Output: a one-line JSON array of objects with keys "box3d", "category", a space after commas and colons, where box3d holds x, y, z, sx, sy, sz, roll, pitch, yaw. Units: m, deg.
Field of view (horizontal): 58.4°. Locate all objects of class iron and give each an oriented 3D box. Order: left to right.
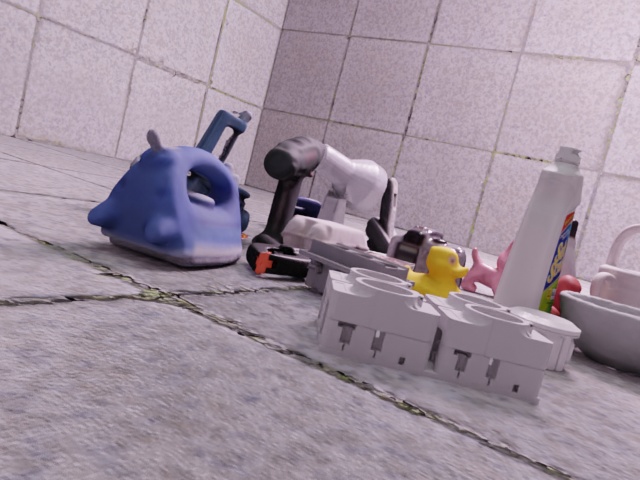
[{"box3d": [-0.154, -0.048, 0.712, 0.118, 0.141, 0.259, 16, 6, 20], "category": "iron"}]

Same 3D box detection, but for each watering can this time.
[{"box3d": [0.486, 0.071, 0.893, 0.100, 0.194, 0.173, 19, 7, 39], "category": "watering can"}]

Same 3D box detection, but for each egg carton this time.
[{"box3d": [0.009, 0.004, 0.987, 0.107, 0.069, 0.151, 19, 7, 37], "category": "egg carton"}]

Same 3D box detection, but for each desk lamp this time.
[{"box3d": [0.032, -0.092, 1.257, 0.204, 0.213, 0.117, 10, 7, -37], "category": "desk lamp"}]

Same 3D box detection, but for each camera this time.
[{"box3d": [0.215, 0.032, 1.070, 0.142, 0.101, 0.137, 19, 7, 39], "category": "camera"}]

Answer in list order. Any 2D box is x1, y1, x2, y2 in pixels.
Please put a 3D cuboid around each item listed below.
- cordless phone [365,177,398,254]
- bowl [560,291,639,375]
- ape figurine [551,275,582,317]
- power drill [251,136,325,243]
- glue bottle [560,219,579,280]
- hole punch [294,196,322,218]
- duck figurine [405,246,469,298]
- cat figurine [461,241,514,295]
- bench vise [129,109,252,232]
[{"box3d": [0.169, -0.054, 1.375, 0.094, 0.185, 0.148, 16, 6, 15], "category": "cordless phone"}, {"box3d": [0.377, 0.122, 0.716, 0.167, 0.075, 0.167, 14, 5, -1], "category": "bowl"}, {"box3d": [0.341, 0.095, 0.809, 0.078, 0.092, 0.076, 13, 6, -15], "category": "ape figurine"}, {"box3d": [-0.052, -0.088, 1.021, 0.075, 0.208, 0.230, 15, 6, 10], "category": "power drill"}, {"box3d": [0.368, 0.052, 0.887, 0.078, 0.173, 0.037, 15, 6, 5], "category": "glue bottle"}, {"box3d": [-0.057, -0.062, 1.367, 0.109, 0.091, 0.101, 12, 6, -23], "category": "hole punch"}, {"box3d": [0.169, 0.050, 0.842, 0.104, 0.086, 0.078, 16, 6, 20], "category": "duck figurine"}, {"box3d": [0.348, 0.054, 1.108, 0.127, 0.118, 0.067, 16, 6, 13], "category": "cat figurine"}, {"box3d": [-0.196, -0.124, 0.956, 0.208, 0.220, 0.121, 9, 8, -44], "category": "bench vise"}]
